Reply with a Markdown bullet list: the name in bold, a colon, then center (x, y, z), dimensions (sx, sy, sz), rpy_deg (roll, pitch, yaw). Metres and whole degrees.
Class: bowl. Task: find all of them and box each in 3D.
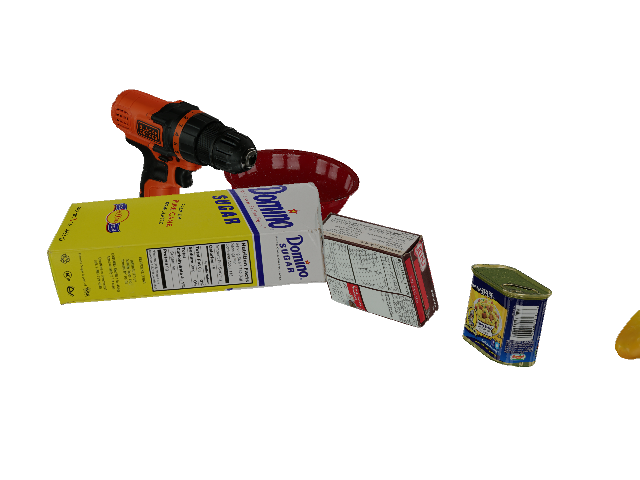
- **bowl**: center (-0.037, -0.055, 1.273), dimensions (0.162, 0.055, 0.162), rpy_deg (5, 26, -3)

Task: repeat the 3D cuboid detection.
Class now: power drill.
- **power drill**: center (-0.140, -0.052, 1.112), dimensions (0.185, 0.188, 0.057), rpy_deg (25, 36, 32)

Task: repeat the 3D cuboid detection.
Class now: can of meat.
- **can of meat**: center (0.200, 0.081, 1.159), dimensions (0.057, 0.084, 0.102), rpy_deg (2, 16, -22)

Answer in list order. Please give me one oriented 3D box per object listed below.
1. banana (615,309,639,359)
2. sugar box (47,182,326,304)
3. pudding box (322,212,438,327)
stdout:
- **banana**: center (0.299, 0.050, 0.744), dimensions (0.198, 0.037, 0.069), rpy_deg (-2, 33, 1)
- **sugar box**: center (-0.086, 0.000, 0.719), dimensions (0.176, 0.048, 0.093), rpy_deg (-8, 23, 0)
- **pudding box**: center (0.052, 0.028, 1.023), dimensions (0.114, 0.090, 0.039), rpy_deg (14, 44, 36)
